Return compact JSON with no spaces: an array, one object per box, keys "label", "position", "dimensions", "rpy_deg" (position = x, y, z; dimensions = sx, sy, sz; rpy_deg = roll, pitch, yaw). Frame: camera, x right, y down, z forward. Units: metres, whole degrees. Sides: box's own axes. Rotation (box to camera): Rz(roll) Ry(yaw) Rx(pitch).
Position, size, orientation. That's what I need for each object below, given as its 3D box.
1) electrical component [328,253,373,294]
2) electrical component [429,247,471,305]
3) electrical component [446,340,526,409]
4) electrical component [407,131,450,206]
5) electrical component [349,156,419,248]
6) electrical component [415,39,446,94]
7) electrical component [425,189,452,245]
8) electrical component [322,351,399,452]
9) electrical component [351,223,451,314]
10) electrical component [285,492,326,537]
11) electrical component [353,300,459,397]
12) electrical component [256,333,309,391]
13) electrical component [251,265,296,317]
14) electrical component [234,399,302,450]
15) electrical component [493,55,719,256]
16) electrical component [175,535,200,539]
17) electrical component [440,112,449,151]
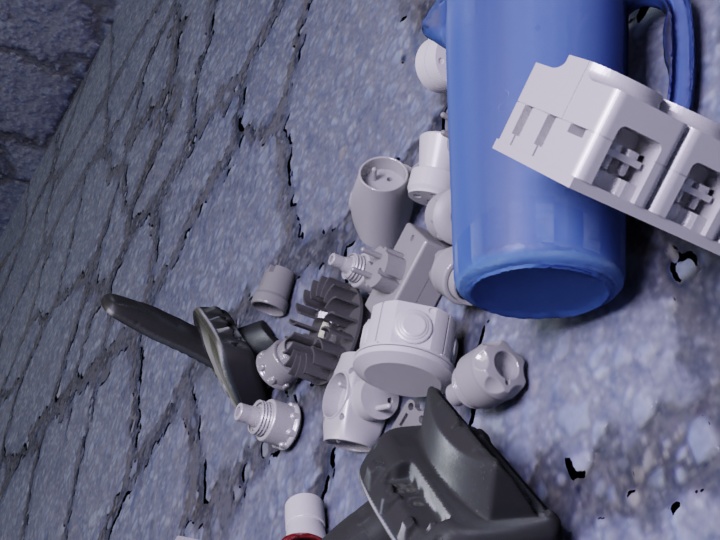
[{"label":"electrical component","position":[0.000,0.000,0.979],"dimensions":[0.035,0.061,0.035],"rpy_deg":[-44,35,42]},{"label":"electrical component","position":[0.083,0.007,0.831],"dimensions":[0.043,0.043,0.062],"rpy_deg":[-65,26,8]},{"label":"electrical component","position":[0.086,0.079,0.769],"dimensions":[0.062,0.043,0.043],"rpy_deg":[-39,38,48]},{"label":"electrical component","position":[0.067,-0.086,0.932],"dimensions":[0.045,0.045,0.055],"rpy_deg":[-11,61,61]},{"label":"electrical component","position":[0.031,-0.070,0.976],"dimensions":[0.079,0.044,0.077],"rpy_deg":[-42,-28,-30]},{"label":"electrical component","position":[0.102,-0.228,0.963],"dimensions":[0.074,0.052,0.138],"rpy_deg":[2,71,64]},{"label":"electrical component","position":[0.073,-0.044,0.890],"dimensions":[0.048,0.048,0.062],"rpy_deg":[-70,18,-3]},{"label":"electrical component","position":[0.006,0.109,0.902],"dimensions":[0.079,0.044,0.077],"rpy_deg":[-23,51,57]},{"label":"electrical component","position":[0.029,0.003,0.903],"dimensions":[0.083,0.076,0.047],"rpy_deg":[-63,26,12]},{"label":"electrical component","position":[-0.047,0.224,0.924],"dimensions":[0.044,0.044,0.065],"rpy_deg":[-55,24,28]},{"label":"electrical component","position":[0.037,0.063,0.837],"dimensions":[0.080,0.080,0.051],"rpy_deg":[-32,39,52]},{"label":"electrical component","position":[-0.070,0.087,1.074],"dimensions":[0.062,0.048,0.048],"rpy_deg":[-43,35,31]},{"label":"electrical component","position":[-0.093,0.022,1.176],"dimensions":[0.040,0.040,0.046],"rpy_deg":[-21,46,58]},{"label":"electrical component","position":[-0.091,0.146,1.046],"dimensions":[0.048,0.062,0.048],"rpy_deg":[-45,34,42]},{"label":"electrical component","position":[0.164,-0.059,0.593],"dimensions":[0.061,0.150,0.089],"rpy_deg":[-65,26,10]},{"label":"electrical component","position":[-0.145,0.328,0.973],"dimensions":[0.062,0.089,0.150],"rpy_deg":[136,146,-55]},{"label":"electrical component","position":[0.094,-0.103,0.857],"dimensions":[0.052,0.074,0.138],"rpy_deg":[-41,37,45]}]
